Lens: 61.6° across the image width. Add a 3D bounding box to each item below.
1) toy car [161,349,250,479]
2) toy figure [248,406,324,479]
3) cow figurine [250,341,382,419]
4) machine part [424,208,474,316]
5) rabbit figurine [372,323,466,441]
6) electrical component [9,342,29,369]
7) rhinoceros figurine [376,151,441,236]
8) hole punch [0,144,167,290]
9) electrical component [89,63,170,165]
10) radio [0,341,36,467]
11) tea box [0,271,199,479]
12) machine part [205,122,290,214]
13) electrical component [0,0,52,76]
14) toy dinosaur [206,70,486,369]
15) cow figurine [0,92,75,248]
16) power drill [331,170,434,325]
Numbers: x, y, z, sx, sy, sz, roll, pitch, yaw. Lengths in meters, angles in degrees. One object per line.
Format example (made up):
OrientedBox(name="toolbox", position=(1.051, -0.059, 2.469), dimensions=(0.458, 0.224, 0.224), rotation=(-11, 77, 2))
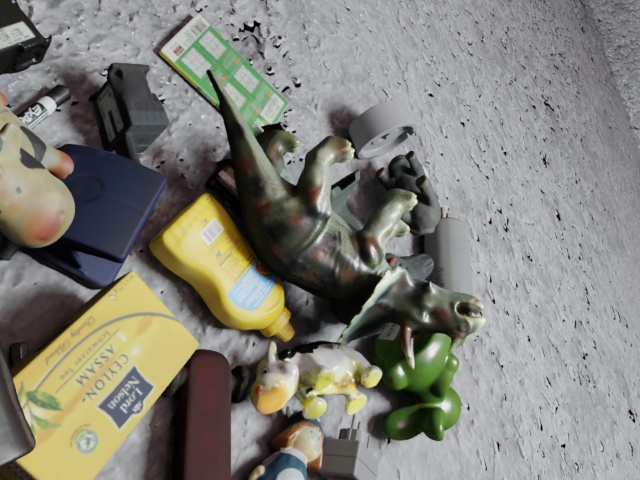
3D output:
OrientedBox(name="toy car", position=(-0.115, 0.205, 0.518), dimensions=(0.089, 0.053, 0.202), rotation=(16, 55, -33))
OrientedBox(name="toy figure", position=(-0.032, 0.245, 0.577), dimensions=(0.154, 0.058, 0.064), rotation=(-56, 135, -46))
OrientedBox(name="cow figurine", position=(-0.018, 0.151, 0.620), dimensions=(0.167, 0.068, 0.098), rotation=(11, 20, -40))
OrientedBox(name="machine part", position=(0.213, 0.051, 0.896), dimensions=(0.079, 0.079, 0.243), rotation=(27, 54, -33))
OrientedBox(name="rabbit figurine", position=(0.150, 0.201, 0.734), dimensions=(0.170, 0.121, 0.159), rotation=(61, 34, -23))
OrientedBox(name="electrical component", position=(-0.237, 0.132, 0.460), dimensions=(0.063, 0.021, 0.094), rotation=(3, 67, -44))
OrientedBox(name="rhinoceros figurine", position=(0.150, -0.081, 0.860), dimensions=(0.112, 0.073, 0.190), rotation=(46, 20, -26))
OrientedBox(name="hole punch", position=(-0.221, -0.030, 0.513), dimensions=(0.115, 0.092, 0.142), rotation=(33, 54, -23))
OrientedBox(name="electrical component", position=(-0.203, -0.123, 0.584), dimensions=(0.048, 0.075, 0.119), rotation=(-14, 76, -46))
OrientedBox(name="radio", position=(-0.263, 0.122, 0.291), dimensions=(0.131, 0.230, 0.073), rotation=(-14, 81, -52))
OrientedBox(name="tea box", position=(-0.192, 0.117, 0.444), dimensions=(0.098, 0.068, 0.170), rotation=(51, 40, -16))
OrientedBox(name="machine part", position=(-0.084, -0.097, 0.706), dimensions=(0.084, 0.039, 0.139), rotation=(38, 60, -12))
OrientedBox(name="electrical component", position=(-0.345, -0.213, 0.504), dimensions=(0.134, 0.058, 0.115), rotation=(52, 42, -11))
OrientedBox(name="toy dinosaur", position=(-0.004, -0.006, 0.623), dimensions=(0.405, 0.131, 0.192), rotation=(32, 68, -9))
OrientedBox(name="cow figurine", position=(-0.260, -0.068, 0.413), dimensions=(0.195, 0.085, 0.127), rotation=(41, -1, 16))
OrientedBox(name="power drill", position=(0.069, 0.007, 0.788), dimensions=(0.232, 0.086, 0.207), rotation=(-36, 103, -47))
